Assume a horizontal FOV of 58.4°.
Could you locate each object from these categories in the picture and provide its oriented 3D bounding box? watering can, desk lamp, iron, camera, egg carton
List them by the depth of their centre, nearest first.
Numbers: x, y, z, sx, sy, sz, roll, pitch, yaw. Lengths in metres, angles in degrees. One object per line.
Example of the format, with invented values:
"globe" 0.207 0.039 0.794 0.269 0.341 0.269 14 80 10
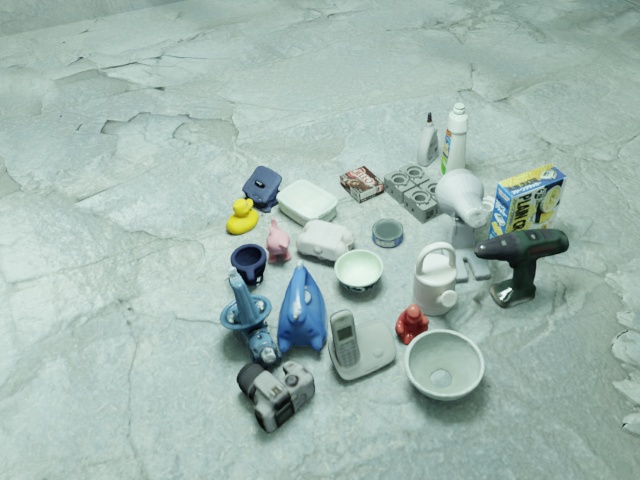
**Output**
"camera" -0.103 0.305 1.213 0.143 0.101 0.136 -37 53 -27
"watering can" 0.271 0.084 1.322 0.101 0.194 0.172 -28 49 -19
"iron" -0.047 0.133 1.347 0.118 0.142 0.258 -4 45 3
"desk lamp" 0.363 -0.042 1.421 0.118 0.214 0.203 -9 45 -2
"egg carton" 0.014 0.005 1.517 0.150 0.069 0.107 14 49 19

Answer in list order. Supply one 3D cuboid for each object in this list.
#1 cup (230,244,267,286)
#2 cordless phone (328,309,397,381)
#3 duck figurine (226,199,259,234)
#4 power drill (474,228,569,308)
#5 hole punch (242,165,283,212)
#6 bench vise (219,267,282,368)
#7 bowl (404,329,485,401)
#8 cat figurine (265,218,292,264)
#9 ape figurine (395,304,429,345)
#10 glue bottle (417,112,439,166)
"cup" -0.172 0.080 1.447 0.091 0.095 0.117 -11 45 -4
"cordless phone" 0.087 0.206 1.229 0.148 0.185 0.094 -22 47 -15
"duck figurine" -0.223 -0.074 1.611 0.077 0.086 0.105 31 56 31
"power drill" 0.451 0.059 1.316 0.230 0.209 0.075 -16 46 -9
"hole punch" -0.166 -0.151 1.676 0.108 0.091 0.101 29 55 30
"bench vise" -0.144 0.168 1.269 0.122 0.220 0.206 -38 53 -27
"bowl" 0.261 0.277 1.218 0.167 0.075 0.167 -3 45 4
"cat figurine" -0.113 -0.003 1.506 0.067 0.118 0.127 -10 45 -3
"ape figurine" 0.209 0.182 1.304 0.077 0.092 0.076 0 46 7
"glue bottle" 0.326 -0.308 1.717 0.037 0.173 0.078 29 55 30
